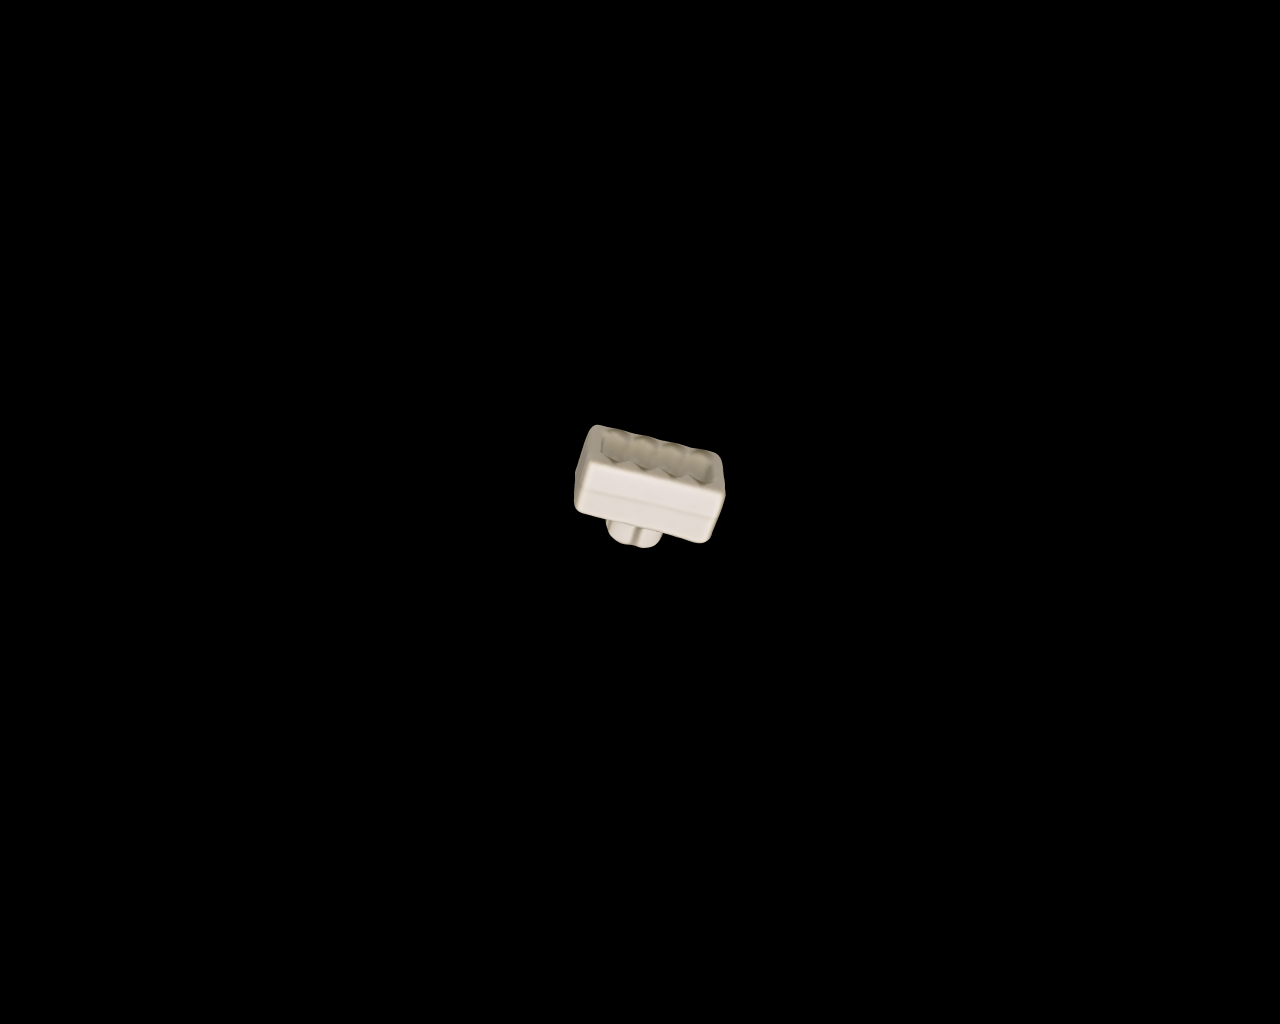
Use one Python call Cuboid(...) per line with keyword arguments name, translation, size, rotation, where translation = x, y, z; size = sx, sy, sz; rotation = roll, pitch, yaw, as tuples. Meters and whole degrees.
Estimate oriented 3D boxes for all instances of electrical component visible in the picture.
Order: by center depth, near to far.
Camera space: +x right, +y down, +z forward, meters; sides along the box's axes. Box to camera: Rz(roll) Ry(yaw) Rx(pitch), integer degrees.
Cuboid(name="electrical component", translation=(0.001, -0.003, 0.650), size=(0.083, 0.075, 0.047), rotation=(14, 33, -9))
